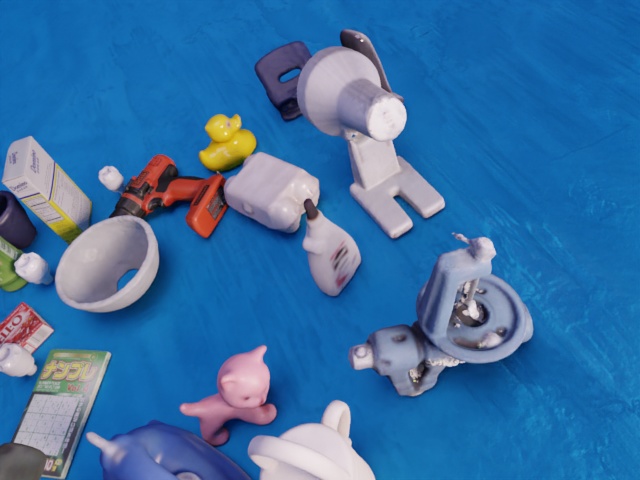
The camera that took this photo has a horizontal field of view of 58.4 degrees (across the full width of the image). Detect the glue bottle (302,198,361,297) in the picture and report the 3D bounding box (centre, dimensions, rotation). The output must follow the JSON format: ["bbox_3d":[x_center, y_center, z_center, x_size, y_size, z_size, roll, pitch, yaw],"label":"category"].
[{"bbox_3d":[0.007,0.003,0.749,0.037,0.173,0.078,19,65,29],"label":"glue bottle"}]

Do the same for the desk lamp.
[{"bbox_3d":[0.072,-0.146,0.805,0.118,0.214,0.202,-34,52,-6],"label":"desk lamp"}]

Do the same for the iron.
[{"bbox_3d":[-0.143,0.283,0.624,0.257,0.142,0.119,19,64,29],"label":"iron"}]

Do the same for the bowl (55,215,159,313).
[{"bbox_3d":[-0.316,0.048,0.890,0.167,0.075,0.167,-9,54,13],"label":"bowl"}]

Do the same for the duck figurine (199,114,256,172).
[{"bbox_3d":[-0.169,-0.175,0.989,0.104,0.086,0.077,-35,53,-7],"label":"duck figurine"}]

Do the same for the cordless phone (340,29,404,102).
[{"bbox_3d":[0.049,-0.271,0.918,0.147,0.185,0.094,25,68,32],"label":"cordless phone"}]

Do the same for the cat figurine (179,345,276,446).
[{"bbox_3d":[-0.108,0.185,0.696,0.128,0.118,0.067,-26,52,0],"label":"cat figurine"}]

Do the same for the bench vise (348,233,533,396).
[{"bbox_3d":[0.132,0.092,0.614,0.207,0.220,0.121,-36,53,-7],"label":"bench vise"}]

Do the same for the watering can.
[{"bbox_3d":[-0.010,0.245,0.572,0.100,0.194,0.173,-10,54,13],"label":"watering can"}]

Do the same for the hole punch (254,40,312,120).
[{"bbox_3d":[-0.048,-0.286,1.021,0.108,0.091,0.101,-30,52,-2],"label":"hole punch"}]

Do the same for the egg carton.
[{"bbox_3d":[-0.078,-0.075,0.898,0.149,0.070,0.107,25,68,31],"label":"egg carton"}]

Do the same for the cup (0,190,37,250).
[{"bbox_3d":[-0.562,-0.021,1.010,0.117,0.095,0.091,-19,52,6],"label":"cup"}]

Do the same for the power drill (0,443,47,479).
[{"bbox_3d":[-0.331,0.345,0.603,0.075,0.209,0.229,-2,56,18],"label":"power drill"}]
